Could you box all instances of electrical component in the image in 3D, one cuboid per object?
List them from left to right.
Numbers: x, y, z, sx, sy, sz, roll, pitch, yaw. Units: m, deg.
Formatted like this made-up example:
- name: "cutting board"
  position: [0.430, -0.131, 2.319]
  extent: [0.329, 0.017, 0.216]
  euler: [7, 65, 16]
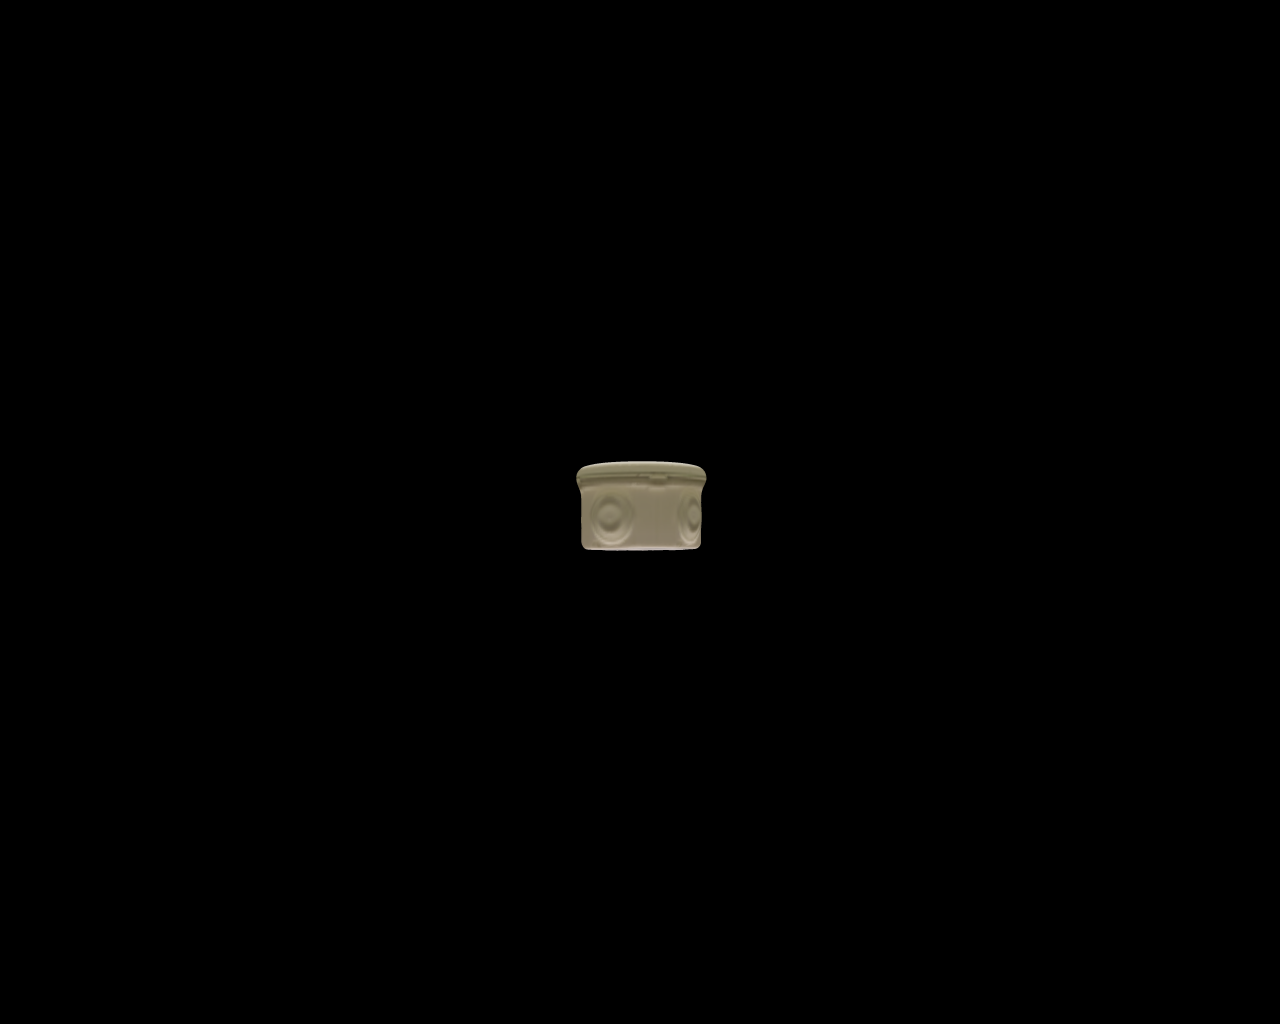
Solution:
- name: "electrical component"
  position: [0.001, -0.003, 0.650]
  extent: [0.080, 0.051, 0.080]
  euler: [0, -3, 0]
